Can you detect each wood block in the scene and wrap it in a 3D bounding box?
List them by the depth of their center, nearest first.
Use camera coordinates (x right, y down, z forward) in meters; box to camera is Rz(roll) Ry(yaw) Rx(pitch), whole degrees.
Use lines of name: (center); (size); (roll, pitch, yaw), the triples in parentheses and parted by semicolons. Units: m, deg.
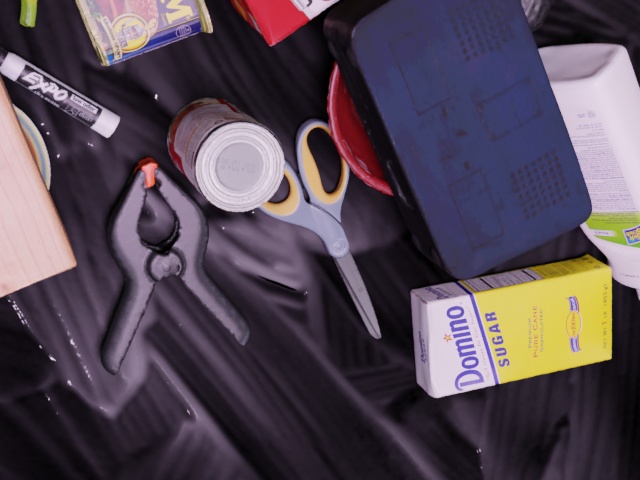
wood block: (-0.245, -0.069, 0.715); (0.090, 0.091, 0.206); (-22, 110, -11)

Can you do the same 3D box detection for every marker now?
marker: (-0.202, -0.113, 0.778); (0.121, 0.020, 0.020); (31, 94, -23)

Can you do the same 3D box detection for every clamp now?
clamp: (-0.131, 0.025, 0.833); (0.120, 0.039, 0.171); (-22, 107, -17)

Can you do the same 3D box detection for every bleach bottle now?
bleach bottle: (0.247, -0.045, 0.913); (0.068, 0.103, 0.250); (-48, 125, -30)

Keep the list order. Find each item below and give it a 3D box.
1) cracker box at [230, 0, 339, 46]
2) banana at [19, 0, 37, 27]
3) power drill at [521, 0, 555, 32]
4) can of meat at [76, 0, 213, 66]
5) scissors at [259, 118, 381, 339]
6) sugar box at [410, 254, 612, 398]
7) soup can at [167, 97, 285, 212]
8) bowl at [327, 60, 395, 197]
cracker box: (0.008, -0.266, 0.746); (0.213, 0.072, 0.164); (-36, 140, -5)
banana: (-0.256, -0.228, 0.716); (0.197, 0.037, 0.069); (37, 90, -24)
power drill: (0.248, -0.226, 0.871); (0.187, 0.057, 0.184); (21, 99, -23)
can of meat: (-0.134, -0.184, 0.760); (0.084, 0.057, 0.102); (-22, 111, -8)
scissors: (-0.006, 0.001, 0.879); (0.096, 0.016, 0.202); (-13, 109, -13)
sugar box: (0.170, 0.076, 0.943); (0.176, 0.048, 0.093); (-12, 109, -16)
soup can: (-0.071, -0.065, 0.791); (0.068, 0.102, 0.068); (-5, 108, -17)
bowl: (0.074, -0.117, 0.848); (0.162, 0.055, 0.162); (-5, 107, -17)
